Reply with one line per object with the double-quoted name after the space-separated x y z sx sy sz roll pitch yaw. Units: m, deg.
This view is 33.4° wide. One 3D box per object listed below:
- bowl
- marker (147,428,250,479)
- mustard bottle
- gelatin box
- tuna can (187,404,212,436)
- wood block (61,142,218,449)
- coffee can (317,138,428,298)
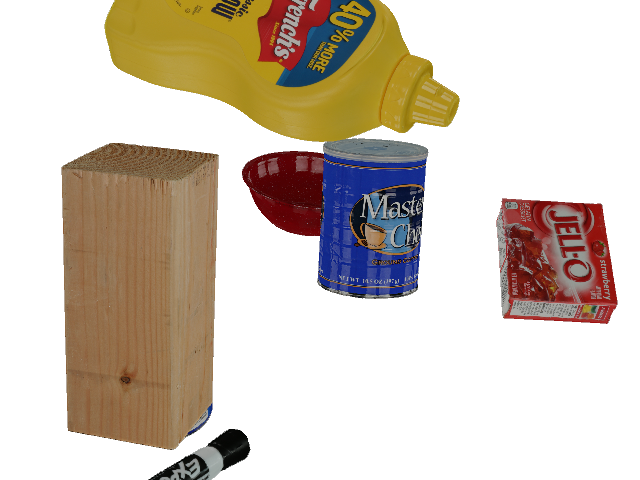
-0.014 -0.049 1.245 0.162 0.055 0.162 6 27 -3 "bowl"
-0.075 0.125 0.548 0.020 0.020 0.120 0 13 32 "marker"
-0.015 -0.104 0.583 0.192 0.096 0.058 24 -31 16 "mustard bottle"
0.163 0.013 0.743 0.073 0.089 0.030 3 -37 1 "gelatin box"
-0.140 0.141 0.962 0.086 0.034 0.086 -1 33 0 "tuna can"
-0.134 0.039 0.803 0.091 0.206 0.090 8 18 12 "wood block"
0.051 -0.024 1.056 0.103 0.140 0.103 3 14 -1 "coffee can"
